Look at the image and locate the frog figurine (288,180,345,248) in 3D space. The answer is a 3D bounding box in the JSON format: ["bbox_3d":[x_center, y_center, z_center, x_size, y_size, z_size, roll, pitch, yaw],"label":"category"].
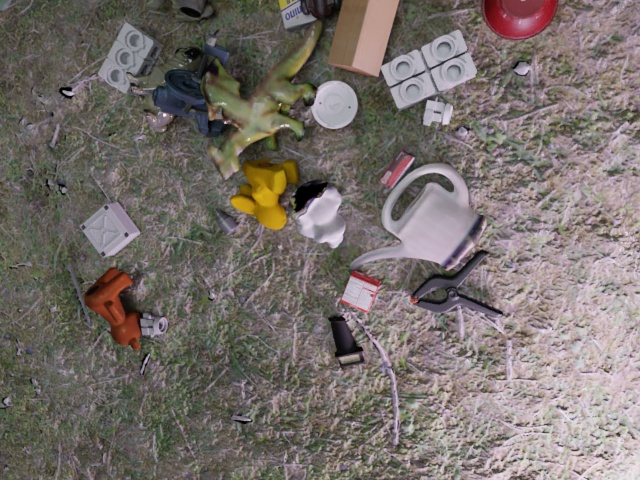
[{"bbox_3d":[0.004,-0.062,1.239,0.123,0.157,0.139,19,70,46],"label":"frog figurine"}]

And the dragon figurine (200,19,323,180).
[{"bbox_3d":[-0.144,-0.330,1.153,0.123,0.242,0.408,23,100,53],"label":"dragon figurine"}]

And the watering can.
[{"bbox_3d":[0.233,-0.011,1.196,0.225,0.105,0.342,35,116,4],"label":"watering can"}]
